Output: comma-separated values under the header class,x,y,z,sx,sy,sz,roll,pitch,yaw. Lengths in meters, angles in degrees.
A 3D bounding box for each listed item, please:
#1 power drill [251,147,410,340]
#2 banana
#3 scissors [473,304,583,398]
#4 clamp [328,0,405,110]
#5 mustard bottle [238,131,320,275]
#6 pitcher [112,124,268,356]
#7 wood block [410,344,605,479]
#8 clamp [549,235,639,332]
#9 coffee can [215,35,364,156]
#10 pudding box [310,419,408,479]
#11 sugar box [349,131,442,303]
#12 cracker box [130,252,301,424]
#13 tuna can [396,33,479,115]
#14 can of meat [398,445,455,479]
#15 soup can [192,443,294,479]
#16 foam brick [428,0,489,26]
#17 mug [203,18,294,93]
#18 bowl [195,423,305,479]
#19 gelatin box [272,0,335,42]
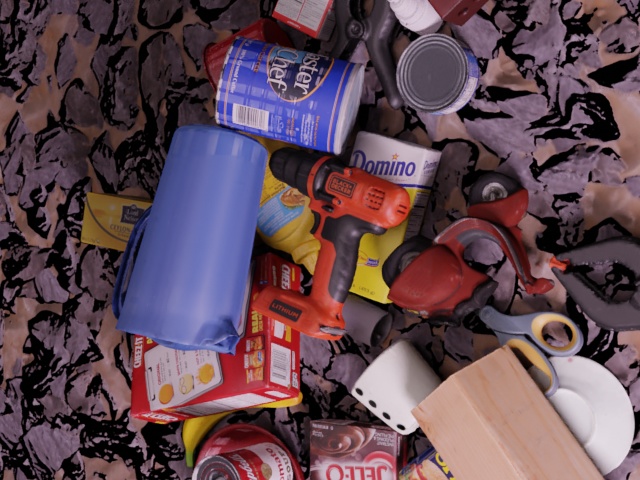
class,x,y,z,sx,sy,sz,roll,pitch,yaw
power drill,-0.008,0.001,1.157,0.185,0.057,0.188,23,96,37
banana,-0.106,0.207,1.306,0.198,0.037,0.069,-35,89,29
scissors,0.197,0.072,1.118,0.096,0.016,0.202,-40,60,14
clamp,0.057,-0.228,1.197,0.120,0.039,0.171,20,108,24
mustard bottle,-0.041,-0.047,1.247,0.096,0.058,0.192,-35,72,30
pitcher,-0.143,0.000,1.184,0.149,0.145,0.243,13,82,-6
wood block,0.197,0.222,1.056,0.206,0.090,0.091,56,143,16
clamp,0.326,0.043,1.026,0.210,0.036,0.165,28,104,29
coffee can,-0.032,-0.156,1.158,0.140,0.102,0.103,14,99,7
pudding box,0.044,0.252,1.205,0.114,0.039,0.090,2,91,32
sugar box,0.066,-0.026,1.187,0.093,0.048,0.176,19,101,31
cracker box,-0.124,0.121,1.272,0.214,0.072,0.164,-17,62,33
tuna can,0.128,-0.178,1.153,0.086,0.033,0.086,0,90,33
can of meat,0.144,0.261,1.132,0.084,0.057,0.102,-45,67,27
soup can,-0.084,0.265,1.183,0.069,0.102,0.068,0,89,33
foam brick,0.153,-0.274,1.126,0.078,0.052,0.051,-43,69,26
mug,-0.078,-0.216,1.262,0.082,0.093,0.117,-24,41,25
bowl,-0.073,0.295,1.270,0.162,0.055,0.162,0,90,33
gelatin box,-0.007,-0.286,1.242,0.073,0.030,0.089,32,106,30
